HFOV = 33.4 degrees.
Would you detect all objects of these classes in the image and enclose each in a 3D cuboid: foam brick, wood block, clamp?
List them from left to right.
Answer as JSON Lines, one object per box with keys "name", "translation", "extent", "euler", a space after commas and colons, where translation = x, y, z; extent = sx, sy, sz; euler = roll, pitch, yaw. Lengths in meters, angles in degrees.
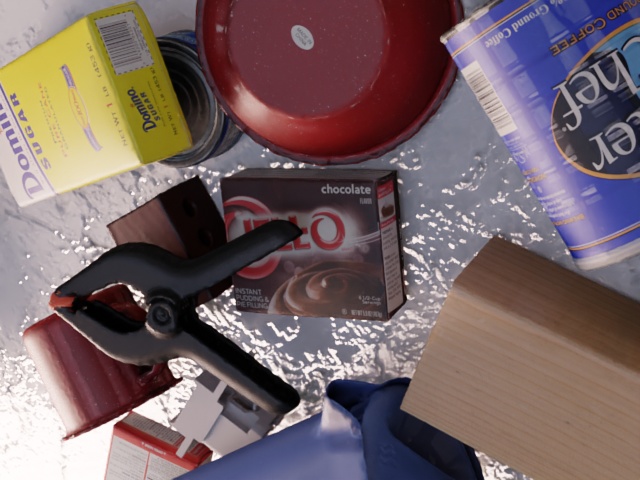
{"name": "foam brick", "translation": [-0.094, 0.007, 0.710], "extent": [0.051, 0.052, 0.078], "euler": [-25, 96, 30]}
{"name": "clamp", "translation": [-0.085, 0.033, 0.663], "extent": [0.171, 0.039, 0.120], "euler": [13, 99, 12]}
{"name": "wood block", "translation": [0.163, 0.090, 0.593], "extent": [0.206, 0.090, 0.091], "euler": [26, 117, 15]}

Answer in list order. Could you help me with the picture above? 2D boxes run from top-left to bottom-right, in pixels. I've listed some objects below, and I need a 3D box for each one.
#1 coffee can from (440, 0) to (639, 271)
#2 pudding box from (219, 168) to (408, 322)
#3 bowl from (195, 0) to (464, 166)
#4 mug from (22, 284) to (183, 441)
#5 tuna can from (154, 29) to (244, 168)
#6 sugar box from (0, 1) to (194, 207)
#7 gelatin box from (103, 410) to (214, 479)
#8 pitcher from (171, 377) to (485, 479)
{"name": "coffee can", "translation": [0.140, -0.070, 0.541], "extent": [0.103, 0.102, 0.140], "euler": [-30, 93, 31]}
{"name": "pudding box", "translation": [-0.004, 0.001, 0.672], "extent": [0.114, 0.039, 0.090], "euler": [1, 108, 26]}
{"name": "bowl", "translation": [-0.002, -0.117, 0.602], "extent": [0.162, 0.055, 0.162], "euler": [3, 105, 12]}
{"name": "mug", "translation": [-0.147, 0.079, 0.738], "extent": [0.117, 0.093, 0.081], "euler": [-27, 89, 45]}
{"name": "tuna can", "translation": [-0.090, -0.090, 0.686], "extent": [0.086, 0.033, 0.086], "euler": [9, 111, 23]}
{"name": "sugar box", "translation": [-0.158, -0.080, 0.681], "extent": [0.177, 0.048, 0.093], "euler": [-13, 99, 48]}
{"name": "gelatin box", "translation": [-0.124, 0.182, 0.799], "extent": [0.073, 0.030, 0.089], "euler": [22, 115, 16]}
{"name": "pitcher", "translation": [-0.018, 0.193, 0.669], "extent": [0.243, 0.144, 0.149], "euler": [-26, 63, 31]}
